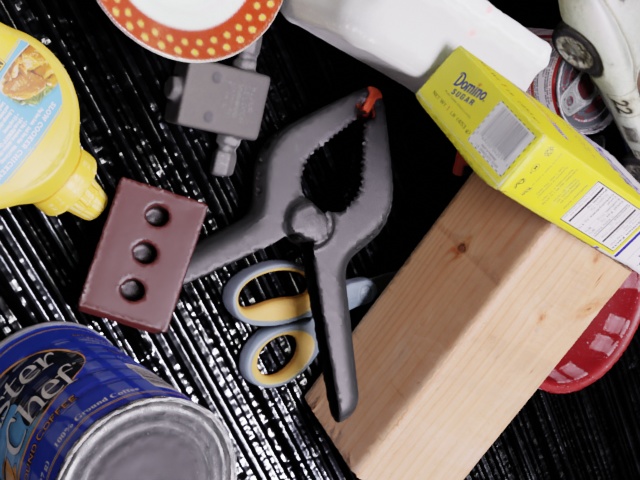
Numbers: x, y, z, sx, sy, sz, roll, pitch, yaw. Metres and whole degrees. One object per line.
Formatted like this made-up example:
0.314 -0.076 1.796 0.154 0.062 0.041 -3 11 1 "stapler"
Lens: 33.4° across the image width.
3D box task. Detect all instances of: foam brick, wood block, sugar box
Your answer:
-0.102 0.010 0.609 0.053 0.051 0.078 18 78 -10 "foam brick"
0.095 0.065 0.717 0.090 0.091 0.206 26 106 -37 "wood block"
0.143 -0.044 0.640 0.175 0.093 0.048 20 119 -44 "sugar box"

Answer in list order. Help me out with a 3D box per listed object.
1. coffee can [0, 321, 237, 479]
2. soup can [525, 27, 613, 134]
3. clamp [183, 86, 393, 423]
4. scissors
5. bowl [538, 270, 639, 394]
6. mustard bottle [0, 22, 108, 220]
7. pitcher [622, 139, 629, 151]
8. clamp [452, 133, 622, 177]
-0.124 0.112 0.583 0.102 0.141 0.103 -10 107 -33 "coffee can"
0.152 -0.114 0.742 0.068 0.102 0.068 -10 107 -33 "soup can"
-0.004 0.001 0.682 0.164 0.036 0.210 36 76 -13 "clamp"
0.019 0.054 0.747 0.201 0.016 0.096 3 102 -35 "scissors"
0.186 0.035 0.834 0.161 0.055 0.162 -10 107 -33 "bowl"
-0.182 -0.072 0.546 0.191 0.058 0.096 43 71 -34 "mustard bottle"
0.275 -0.137 0.786 0.145 0.149 0.242 -21 130 11 "pitcher"
0.173 -0.060 0.788 0.171 0.120 0.039 7 102 -15 "clamp"
